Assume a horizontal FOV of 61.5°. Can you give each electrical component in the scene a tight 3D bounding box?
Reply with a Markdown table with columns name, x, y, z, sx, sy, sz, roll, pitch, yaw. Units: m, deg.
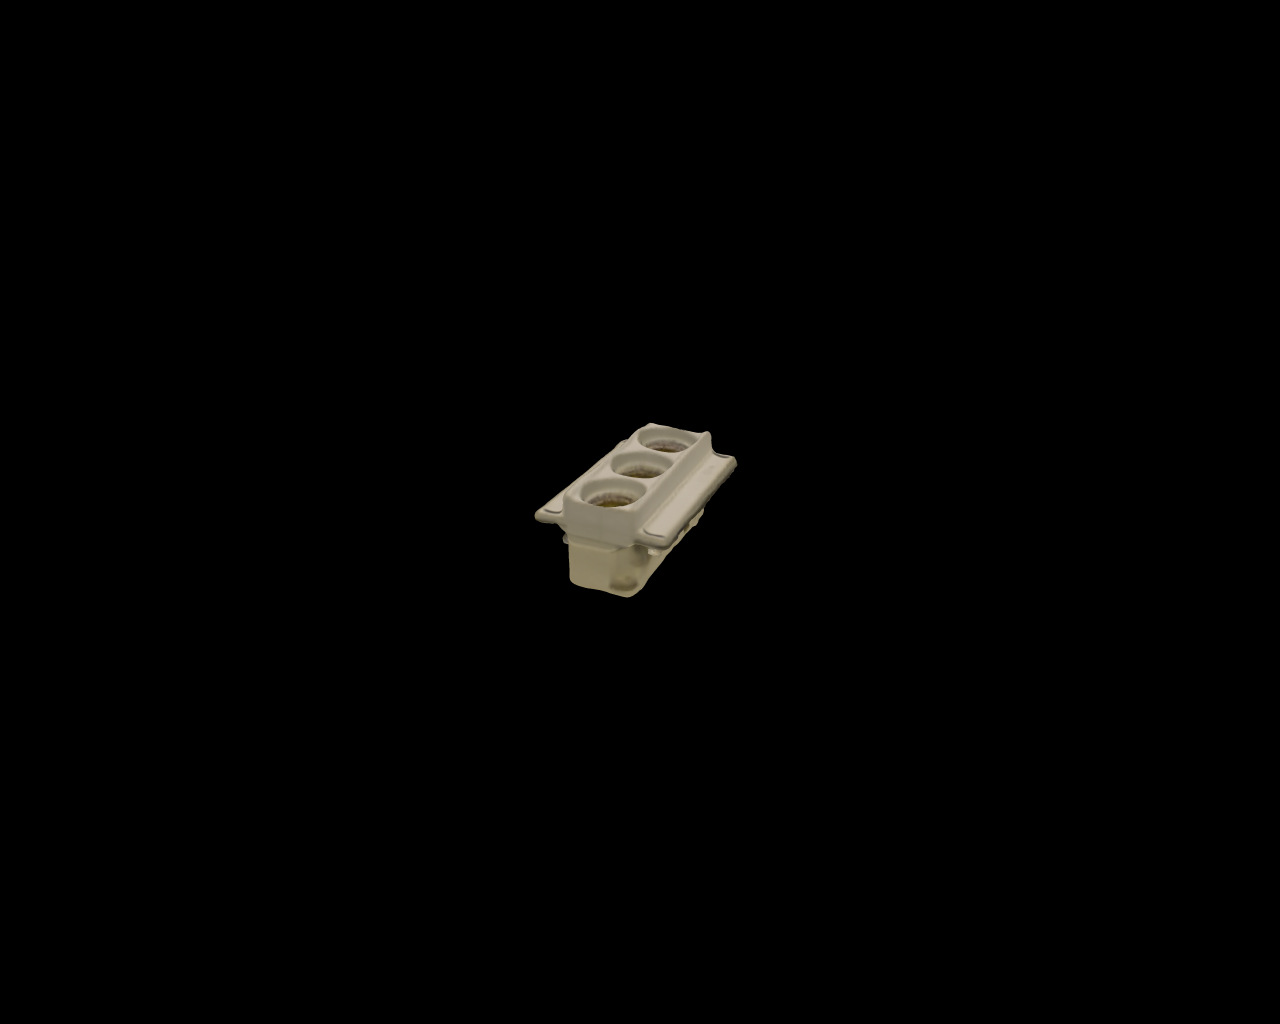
| name | x | y | z | sx | sy | sz | roll | pitch | yaw |
| --- | --- | --- | --- | --- | --- | --- | --- | --- | --- |
| electrical component | 0.001 | -0.003 | 0.650 | 0.079 | 0.063 | 0.121 | 11 | 29 | 21 |
